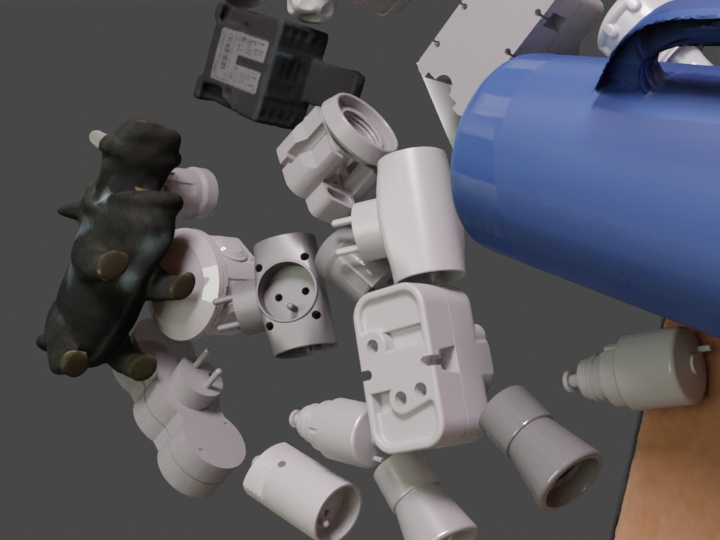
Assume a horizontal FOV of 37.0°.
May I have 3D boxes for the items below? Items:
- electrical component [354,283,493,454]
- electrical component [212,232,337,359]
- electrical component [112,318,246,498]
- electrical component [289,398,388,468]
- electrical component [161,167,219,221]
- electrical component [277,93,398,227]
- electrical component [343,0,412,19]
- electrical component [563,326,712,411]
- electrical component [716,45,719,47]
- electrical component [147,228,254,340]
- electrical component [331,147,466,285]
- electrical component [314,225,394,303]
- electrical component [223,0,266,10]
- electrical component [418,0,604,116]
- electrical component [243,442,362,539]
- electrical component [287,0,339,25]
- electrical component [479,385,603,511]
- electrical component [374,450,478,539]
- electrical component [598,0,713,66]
[{"bbox_3d":[0.040,0.058,0.638,0.054,0.059,0.095,-18,76,38],"label":"electrical component"},{"bbox_3d":[-0.061,0.022,0.726,0.079,0.044,0.077,-14,77,9],"label":"electrical component"},{"bbox_3d":[-0.125,0.088,0.785,0.073,0.052,0.138,-49,58,27],"label":"electrical component"},{"bbox_3d":[-0.014,0.103,0.696,0.078,0.040,0.040,6,91,42],"label":"electrical component"},{"bbox_3d":[-0.136,-0.059,0.807,0.040,0.046,0.040,-3,86,41],"label":"electrical component"},{"bbox_3d":[-0.013,-0.076,0.692,0.057,0.058,0.078,-45,42,27],"label":"electrical component"},{"bbox_3d":[0.017,-0.237,0.677,0.109,0.056,0.108,-42,62,31],"label":"electrical component"},{"bbox_3d":[0.143,0.054,0.562,0.078,0.040,0.040,-14,78,40],"label":"electrical component"},{"bbox_3d":[0.205,-0.118,0.518,0.078,0.040,0.040,34,109,37],"label":"electrical component"},{"bbox_3d":[-0.114,0.011,0.780,0.080,0.051,0.080,-3,85,41],"label":"electrical component"},{"bbox_3d":[0.020,-0.027,0.656,0.079,0.043,0.077,-12,75,18],"label":"electrical component"},{"bbox_3d":[0.000,0.000,0.691,0.046,0.040,0.040,43,114,27],"label":"electrical component"},{"bbox_3d":[-0.083,-0.243,0.773,0.079,0.044,0.077,-45,61,30],"label":"electrical component"},{"bbox_3d":[0.087,-0.131,0.610,0.089,0.056,0.050,-52,57,26],"label":"electrical component"},{"bbox_3d":[-0.042,0.144,0.715,0.081,0.043,0.043,23,103,39],"label":"electrical component"},{"bbox_3d":[-0.029,-0.200,0.730,0.035,0.035,0.061,2,79,41],"label":"electrical component"},{"bbox_3d":[0.097,0.096,0.599,0.065,0.044,0.044,48,117,38],"label":"electrical component"},{"bbox_3d":[0.037,0.141,0.650,0.044,0.044,0.065,-51,53,27],"label":"electrical component"},{"bbox_3d":[0.158,-0.116,0.557,0.062,0.048,0.048,51,119,23],"label":"electrical component"}]
